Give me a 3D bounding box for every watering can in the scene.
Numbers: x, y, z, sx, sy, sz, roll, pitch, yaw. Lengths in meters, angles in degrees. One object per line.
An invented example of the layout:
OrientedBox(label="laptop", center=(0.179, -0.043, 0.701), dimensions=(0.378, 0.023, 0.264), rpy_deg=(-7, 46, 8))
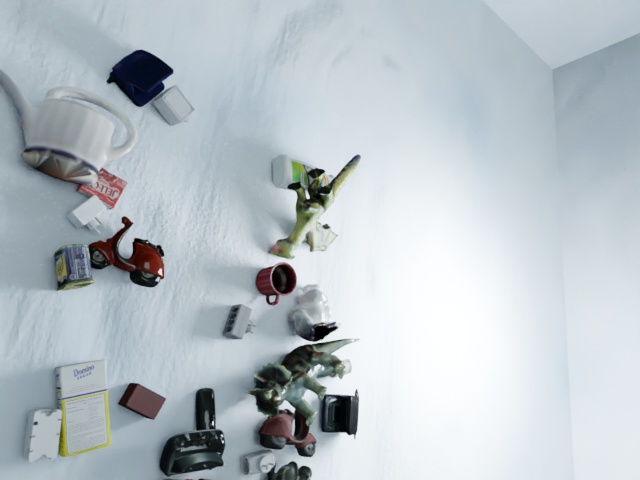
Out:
OrientedBox(label="watering can", center=(-0.582, -0.248, 1.121), dimensions=(0.346, 0.102, 0.229), rpy_deg=(18, 62, -24))

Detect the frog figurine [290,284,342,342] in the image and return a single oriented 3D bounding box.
OrientedBox(label="frog figurine", center=(-0.027, 0.209, 1.496), dimensions=(0.138, 0.120, 0.162), rpy_deg=(-5, 47, -34))

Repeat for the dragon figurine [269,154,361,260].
OrientedBox(label="dragon figurine", center=(0.005, -0.079, 1.567), dimensions=(0.416, 0.123, 0.237), rpy_deg=(-35, 136, -33))
